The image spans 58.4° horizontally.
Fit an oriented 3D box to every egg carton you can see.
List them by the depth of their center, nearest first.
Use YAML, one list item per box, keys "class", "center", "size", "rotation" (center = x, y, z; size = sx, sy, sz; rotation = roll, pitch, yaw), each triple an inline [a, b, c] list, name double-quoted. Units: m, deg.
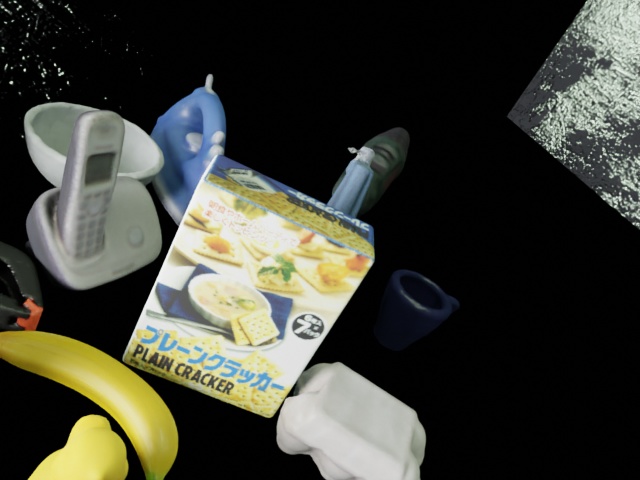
- class: "egg carton"
  center: [0.033, 0.190, 0.562]
  size: [0.150, 0.069, 0.107]
  rotation: [32, 27, 2]

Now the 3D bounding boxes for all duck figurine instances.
- class: "duck figurine"
  center: [-0.159, 0.169, 0.385]
  size: [0.078, 0.086, 0.104]
  rotation: [15, 31, -28]

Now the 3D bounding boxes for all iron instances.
- class: "iron"
  center: [-0.168, -0.132, 0.823]
  size: [0.119, 0.141, 0.257]
  rotation: [14, 31, -29]

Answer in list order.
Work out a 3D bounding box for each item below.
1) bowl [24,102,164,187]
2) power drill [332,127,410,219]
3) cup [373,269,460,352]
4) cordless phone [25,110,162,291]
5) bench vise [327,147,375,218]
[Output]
- class: "bowl"
  center: [-0.288, -0.099, 0.721]
  size: [0.168, 0.074, 0.167]
  rotation: [24, 28, -13]
- class: "power drill"
  center: [0.054, -0.061, 0.853]
  size: [0.075, 0.208, 0.230]
  rotation: [32, 27, 3]
- class: "cup"
  center: [0.124, 0.103, 0.772]
  size: [0.118, 0.095, 0.091]
  rotation: [12, 32, -32]
- class: "cordless phone"
  center: [-0.213, -0.048, 0.588]
  size: [0.094, 0.185, 0.148]
  rotation: [36, 27, 11]
- class: "bench vise"
  center: [0.017, 0.006, 0.691]
  size: [0.122, 0.219, 0.207]
  rotation: [17, 30, -25]
